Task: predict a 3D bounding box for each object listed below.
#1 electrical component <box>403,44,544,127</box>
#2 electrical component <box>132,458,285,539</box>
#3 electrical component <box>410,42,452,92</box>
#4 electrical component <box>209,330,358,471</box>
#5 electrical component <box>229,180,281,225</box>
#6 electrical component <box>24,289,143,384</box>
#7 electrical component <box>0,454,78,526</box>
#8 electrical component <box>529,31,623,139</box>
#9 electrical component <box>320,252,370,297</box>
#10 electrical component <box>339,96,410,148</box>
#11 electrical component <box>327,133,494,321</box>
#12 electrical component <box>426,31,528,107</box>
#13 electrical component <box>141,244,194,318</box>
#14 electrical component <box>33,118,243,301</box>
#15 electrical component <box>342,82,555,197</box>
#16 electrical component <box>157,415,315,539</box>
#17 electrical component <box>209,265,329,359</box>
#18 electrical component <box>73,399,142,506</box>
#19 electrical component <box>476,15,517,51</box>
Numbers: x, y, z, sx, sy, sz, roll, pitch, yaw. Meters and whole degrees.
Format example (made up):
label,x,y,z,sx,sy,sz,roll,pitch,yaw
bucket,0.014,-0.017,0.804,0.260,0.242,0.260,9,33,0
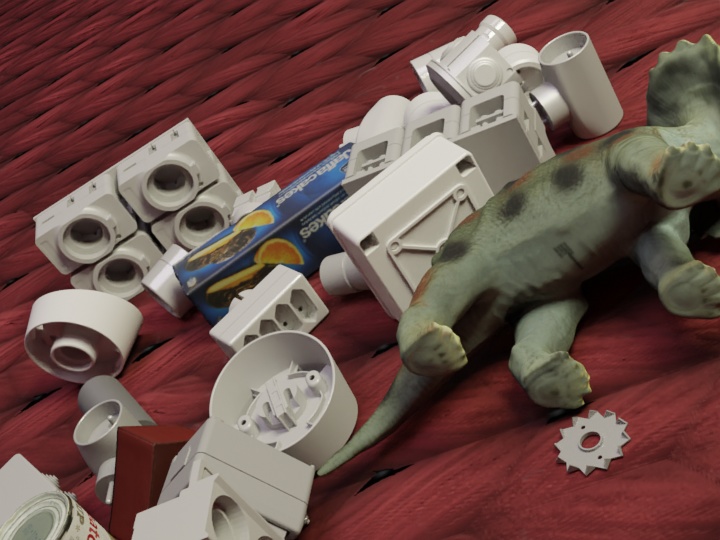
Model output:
label,x,y,z,sx,sy,sz,roll,pitch,yaw
electrical component,0.103,-0.159,0.979,0.138,0.052,0.073,-28,32,10
electrical component,-0.075,0.180,0.623,0.063,0.121,0.078,-25,33,20
electrical component,0.082,-0.187,1.035,0.047,0.055,0.055,-28,32,4
electrical component,-0.053,0.098,0.766,0.099,0.064,0.099,-24,33,17
electrical component,-0.095,-0.050,1.021,0.066,0.048,0.055,-23,26,17
electrical component,-0.252,0.057,0.978,0.099,0.099,0.064,-18,42,25
electrical component,-0.270,0.203,0.840,0.099,0.048,0.100,-47,34,-19
electrical component,0.164,-0.140,0.873,0.079,0.077,0.044,-33,32,2
electrical component,0.000,0.000,0.872,0.065,0.044,0.044,-13,37,38
electrical component,0.011,-0.120,1.018,0.079,0.044,0.077,-14,37,30
electrical component,0.049,-0.025,0.796,0.109,0.108,0.056,-39,35,-7
electrical component,0.097,-0.156,0.894,0.051,0.080,0.080,-44,31,5
electrical component,-0.170,0.012,1.000,0.047,0.055,0.055,-48,34,-14
electrical component,-0.217,-0.051,1.077,0.186,0.105,0.060,-32,32,4
electrical component,0.075,-0.079,0.861,0.150,0.089,0.061,-19,35,23
electrical component,-0.076,0.151,0.696,0.061,0.096,0.061,-48,19,38
electrical component,-0.084,0.038,0.890,0.083,0.047,0.076,-45,33,-16
electrical component,-0.175,0.149,0.798,0.043,0.077,0.079,-24,33,15
electrical component,0.124,-0.219,1.053,0.046,0.040,0.040,-46,33,-8
